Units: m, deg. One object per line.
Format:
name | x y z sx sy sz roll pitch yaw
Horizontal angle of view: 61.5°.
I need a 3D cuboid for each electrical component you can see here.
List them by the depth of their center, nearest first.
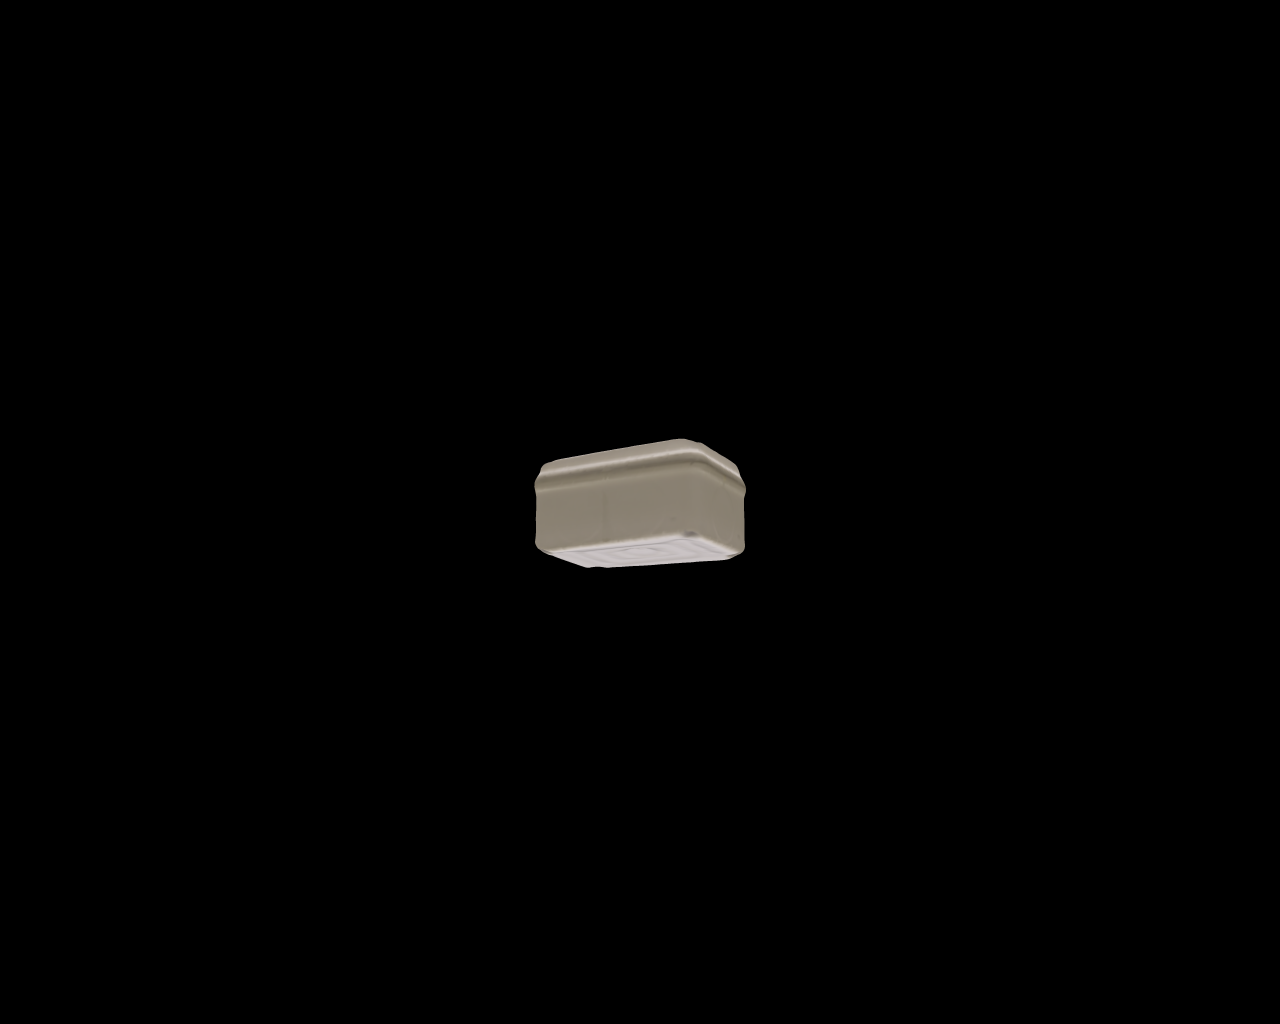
electrical component | 0.001 -0.003 0.650 0.113 0.057 0.078 -7 -15 26
